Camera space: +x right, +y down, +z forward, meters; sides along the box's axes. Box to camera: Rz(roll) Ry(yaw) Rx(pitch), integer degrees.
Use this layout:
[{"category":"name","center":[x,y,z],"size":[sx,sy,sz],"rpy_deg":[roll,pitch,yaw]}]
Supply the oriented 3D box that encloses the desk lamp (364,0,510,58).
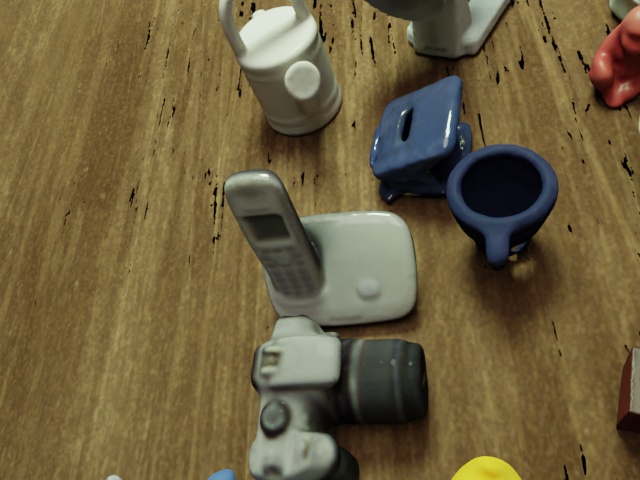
[{"category":"desk lamp","center":[0.126,-0.308,0.636],"size":[0.117,0.214,0.203],"rpy_deg":[23,70,30]}]

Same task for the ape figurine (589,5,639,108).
[{"category":"ape figurine","center":[0.314,-0.192,0.574],"size":[0.077,0.092,0.076],"rpy_deg":[3,61,21]}]

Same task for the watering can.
[{"category":"watering can","center":[-0.042,-0.215,0.649],"size":[0.172,0.194,0.101],"rpy_deg":[36,76,33]}]

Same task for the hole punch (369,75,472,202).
[{"category":"hole punch","center":[0.102,-0.105,0.595],"size":[0.100,0.091,0.109],"rpy_deg":[2,60,20]}]

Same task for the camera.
[{"category":"camera","center":[0.017,0.130,0.473],"size":[0.136,0.101,0.143],"rpy_deg":[-5,58,16]}]

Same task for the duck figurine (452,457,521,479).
[{"category":"duck figurine","center":[0.114,0.204,0.403],"size":[0.077,0.086,0.104],"rpy_deg":[7,62,23]}]

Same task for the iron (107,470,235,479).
[{"category":"iron","center":[-0.110,0.293,0.392],"size":[0.118,0.142,0.258],"rpy_deg":[-17,56,9]}]

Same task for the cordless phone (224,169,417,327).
[{"category":"cordless phone","center":[0.005,0.002,0.505],"size":[0.147,0.185,0.094],"rpy_deg":[-8,57,15]}]

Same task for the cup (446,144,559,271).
[{"category":"cup","center":[0.163,-0.013,0.514],"size":[0.091,0.095,0.118],"rpy_deg":[0,60,19]}]
